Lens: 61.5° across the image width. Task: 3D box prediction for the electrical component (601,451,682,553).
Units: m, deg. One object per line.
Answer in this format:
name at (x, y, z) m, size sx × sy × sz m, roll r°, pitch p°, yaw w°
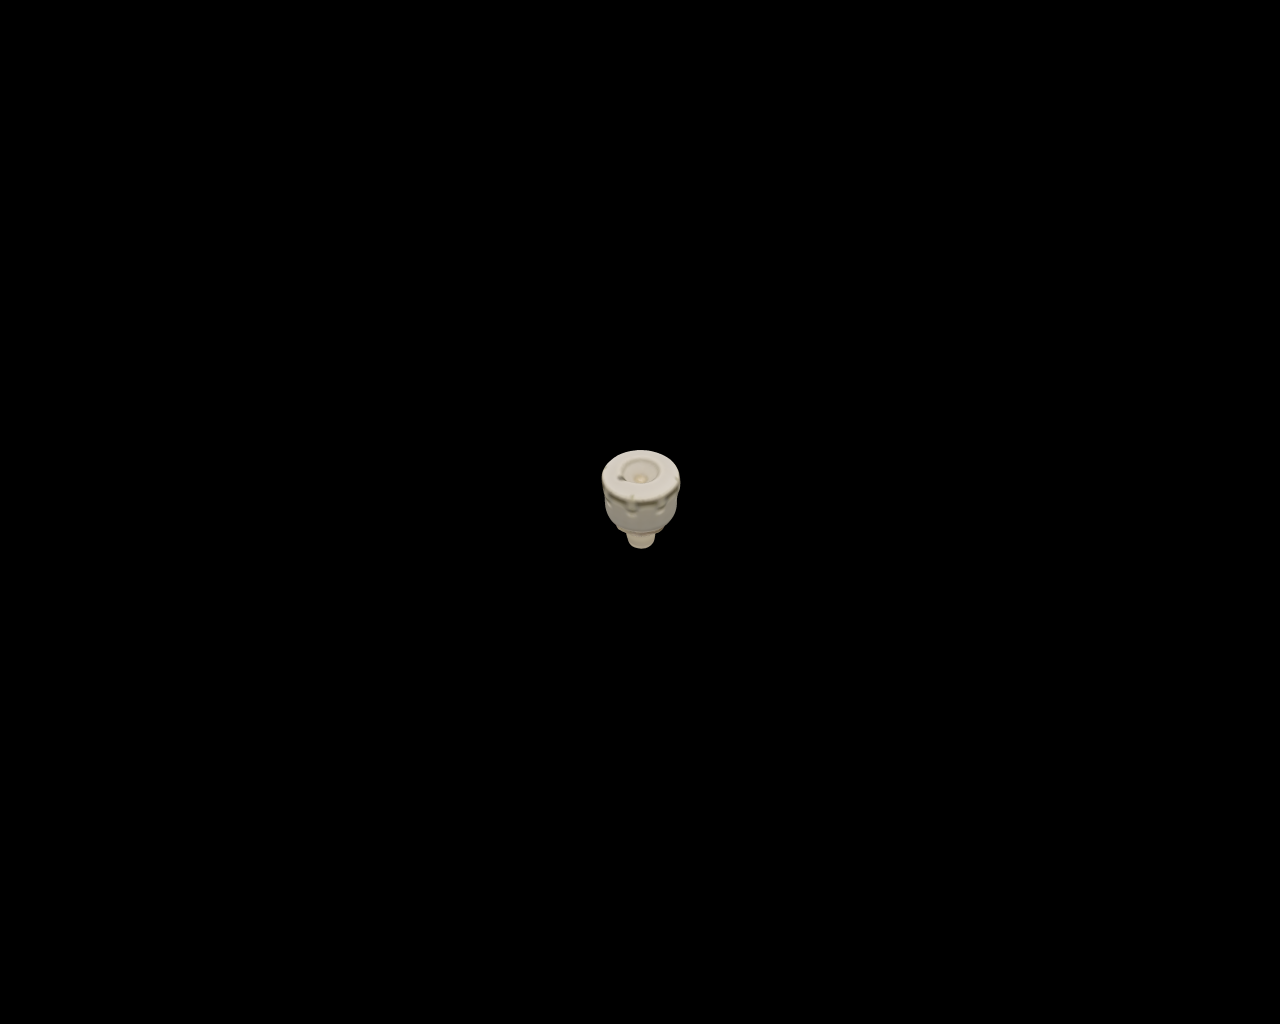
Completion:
electrical component at (0.001, -0.003, 0.650) m, size 0.048 × 0.062 × 0.048 m, roll 0°, pitch 43°, yaw 0°
